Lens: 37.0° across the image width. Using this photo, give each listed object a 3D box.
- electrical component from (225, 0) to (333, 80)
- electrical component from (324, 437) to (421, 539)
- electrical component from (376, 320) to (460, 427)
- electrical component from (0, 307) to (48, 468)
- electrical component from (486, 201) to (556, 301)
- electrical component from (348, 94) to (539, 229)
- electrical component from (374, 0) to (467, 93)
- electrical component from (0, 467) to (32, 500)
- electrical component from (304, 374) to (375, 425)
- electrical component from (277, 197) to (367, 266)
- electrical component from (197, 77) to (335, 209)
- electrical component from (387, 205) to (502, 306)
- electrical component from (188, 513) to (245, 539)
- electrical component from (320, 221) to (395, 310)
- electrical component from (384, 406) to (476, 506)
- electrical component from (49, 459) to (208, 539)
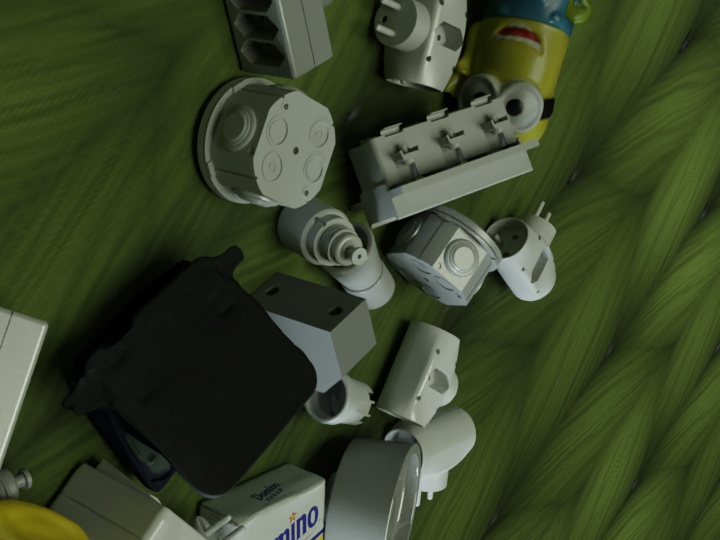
[{"bbox_3d":[-0.041,-0.173,0.664,0.076,0.047,0.083,-40,131,-37],"label":"electrical component"},{"bbox_3d":[0.005,0.182,0.834,0.108,0.060,0.108,10,90,-76],"label":"electrical component"},{"bbox_3d":[0.056,0.091,0.889,0.079,0.043,0.077,35,75,-52],"label":"electrical component"},{"bbox_3d":[-0.208,0.055,0.533,0.076,0.047,0.083,21,75,-23],"label":"electrical component"},{"bbox_3d":[0.151,-0.024,0.967,0.079,0.043,0.077,-61,141,-16],"label":"electrical component"},{"bbox_3d":[0.057,-0.081,0.785,0.121,0.079,0.063,-21,93,-27],"label":"electrical component"},{"bbox_3d":[0.037,-0.173,0.767,0.079,0.043,0.077,7,97,-53],"label":"electrical component"},{"bbox_3d":[-0.209,0.123,0.565,0.078,0.040,0.040,-19,117,-47],"label":"electrical component"},{"bbox_3d":[-0.015,0.097,0.805,0.046,0.040,0.040,25,83,-59],"label":"electrical component"},{"bbox_3d":[-0.023,-0.022,0.723,0.040,0.078,0.040,-17,120,-32],"label":"electrical component"},{"bbox_3d":[-0.058,-0.079,0.674,0.080,0.051,0.080,-23,120,-46],"label":"electrical component"},{"bbox_3d":[0.065,-0.012,0.833,0.051,0.080,0.080,-55,140,-15],"label":"electrical component"},{"bbox_3d":[-0.111,0.186,0.697,0.079,0.043,0.077,-37,136,-1],"label":"electrical component"},{"bbox_3d":[0.000,0.000,0.787,0.044,0.044,0.065,-59,145,-19],"label":"electrical component"},{"bbox_3d":[0.058,0.163,0.918,0.077,0.043,0.079,-13,113,-49],"label":"electrical component"},{"bbox_3d":[-0.132,0.159,0.631,0.061,0.096,0.061,-57,140,-21],"label":"electrical component"}]
